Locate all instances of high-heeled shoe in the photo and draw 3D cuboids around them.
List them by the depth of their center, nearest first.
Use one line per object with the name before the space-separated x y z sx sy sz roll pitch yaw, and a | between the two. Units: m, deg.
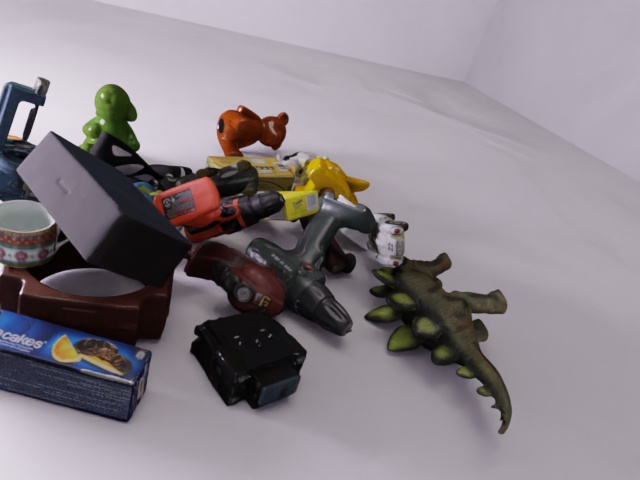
high-heeled shoe | -0.326 -0.153 1.011 0.086 0.145 0.249 29 32 18

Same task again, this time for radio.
radio | -0.272 -0.039 0.682 0.230 0.073 0.131 40 1 33

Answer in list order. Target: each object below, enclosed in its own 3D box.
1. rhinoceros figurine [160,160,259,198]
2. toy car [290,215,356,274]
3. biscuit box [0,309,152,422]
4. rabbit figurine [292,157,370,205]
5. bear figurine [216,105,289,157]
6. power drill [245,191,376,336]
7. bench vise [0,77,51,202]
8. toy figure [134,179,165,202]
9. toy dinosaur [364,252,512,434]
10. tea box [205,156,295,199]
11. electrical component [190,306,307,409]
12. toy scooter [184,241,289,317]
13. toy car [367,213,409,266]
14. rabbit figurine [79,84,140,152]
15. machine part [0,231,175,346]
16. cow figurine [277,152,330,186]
rhinoceros figurine | -0.209 -0.106 1.005 0.190 0.073 0.112 -13 18 -6
toy car | -0.002 -0.003 1.027 0.089 0.053 0.202 19 23 -33
biscuit box | -0.297 0.136 0.599 0.203 0.062 0.059 16 27 -3
rabbit figurine | 0.027 -0.128 1.198 0.162 0.121 0.173 17 26 -11
bear figurine | -0.153 -0.260 1.338 0.196 0.120 0.132 3 35 -36
power drill | 0.006 0.029 0.879 0.232 0.085 0.207 26 70 29
bench vise | -0.488 -0.144 0.826 0.223 0.240 0.129 16 20 -38
toy figure | -0.310 -0.045 0.898 0.089 0.082 0.180 19 26 6
toy dinosaur | 0.190 0.126 0.865 0.198 0.105 0.472 -4 26 -22
tea box | -0.152 -0.128 1.148 0.169 0.068 0.098 -4 35 -34
electrical component | -0.087 0.153 0.697 0.115 0.058 0.134 -12 40 -40
toy scooter | -0.137 0.050 0.801 0.184 0.075 0.135 34 3 33
toy car | 0.117 -0.004 0.958 0.056 0.073 0.202 0 10 -3
rabbit figurine | -0.408 -0.231 1.075 0.121 0.170 0.159 10 30 -15
machine part | -0.301 0.055 0.719 0.201 0.087 0.202 9 31 -16
cow figurine | -0.061 -0.177 1.287 0.098 0.068 0.167 28 26 29
